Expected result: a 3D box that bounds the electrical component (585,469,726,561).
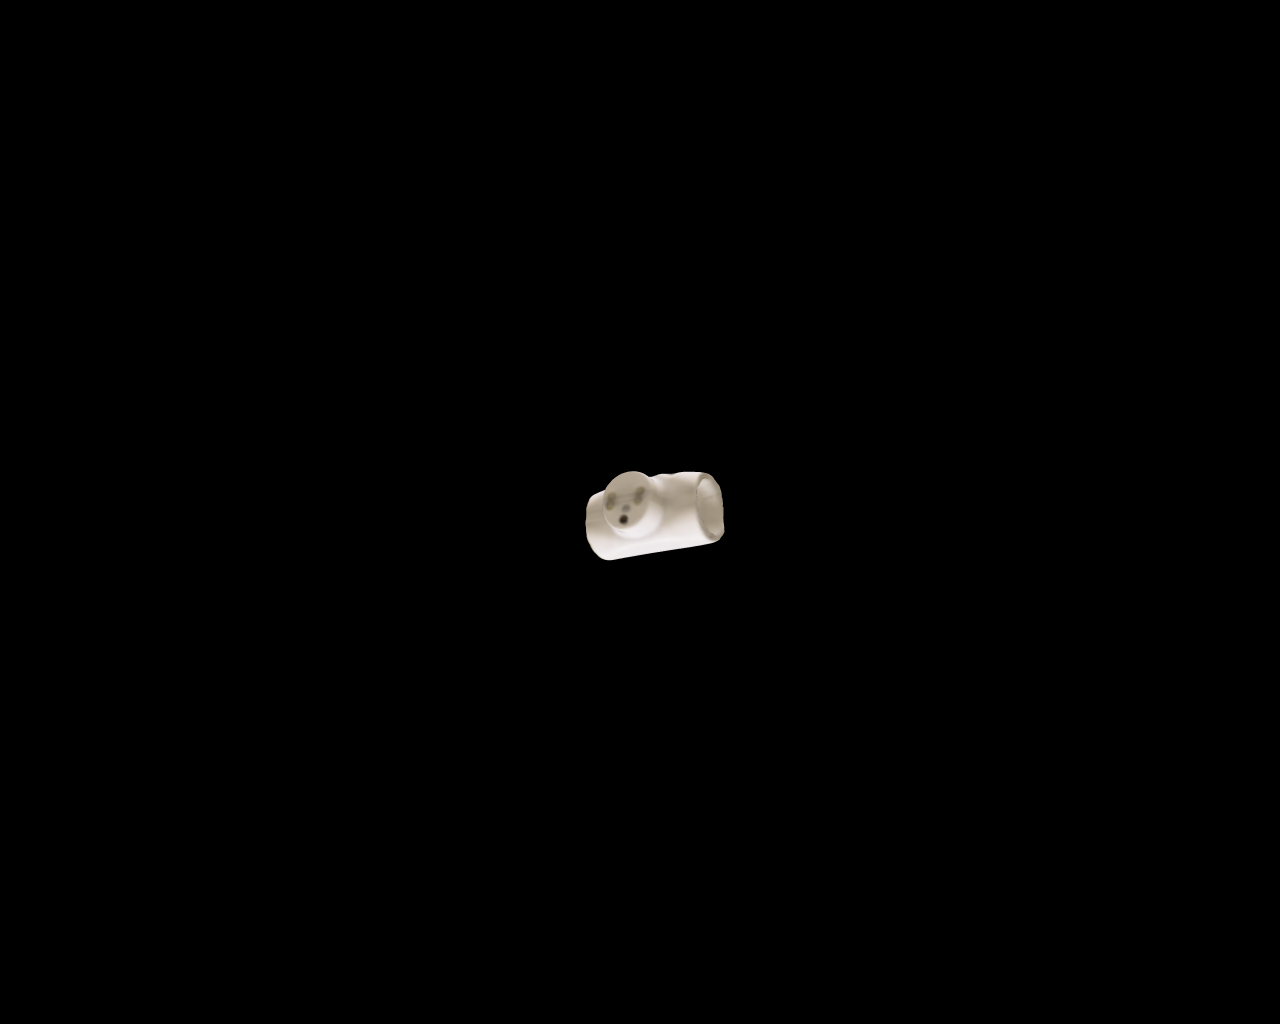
[{"bbox_3d":[0.001,-0.003,0.650,0.077,0.044,0.079,-11,-23,27],"label":"electrical component"}]
